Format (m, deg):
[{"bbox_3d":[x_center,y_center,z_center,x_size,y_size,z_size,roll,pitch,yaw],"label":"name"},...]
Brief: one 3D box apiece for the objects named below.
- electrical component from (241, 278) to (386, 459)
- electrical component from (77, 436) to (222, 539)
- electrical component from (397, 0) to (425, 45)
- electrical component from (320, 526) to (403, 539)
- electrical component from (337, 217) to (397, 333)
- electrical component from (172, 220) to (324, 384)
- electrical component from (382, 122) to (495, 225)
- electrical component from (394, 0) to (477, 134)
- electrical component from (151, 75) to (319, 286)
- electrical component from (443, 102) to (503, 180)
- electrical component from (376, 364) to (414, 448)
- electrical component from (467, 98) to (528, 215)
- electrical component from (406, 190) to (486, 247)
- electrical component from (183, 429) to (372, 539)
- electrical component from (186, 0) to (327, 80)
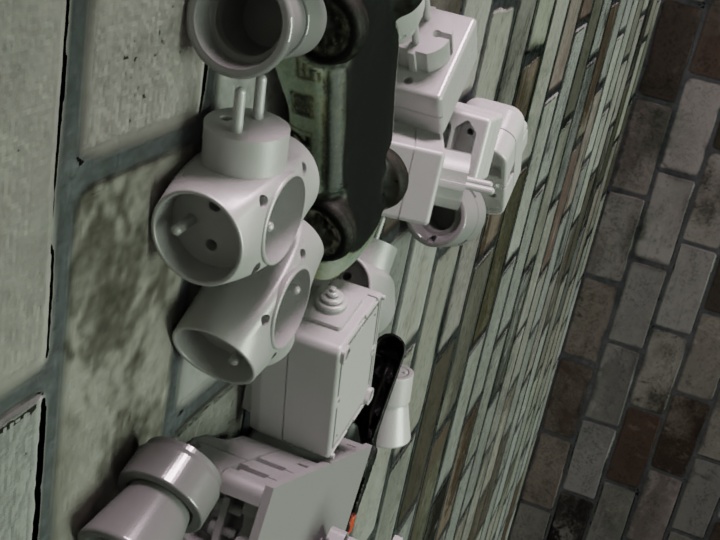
[{"bbox_3d":[-0.027,0.046,0.606,0.061,0.061,0.096,-52,155,-50],"label":"electrical component"},{"bbox_3d":[-0.093,0.109,0.482,0.045,0.045,0.055,91,22,-46],"label":"electrical component"},{"bbox_3d":[0.015,-0.143,0.582,0.078,0.040,0.040,43,66,-73],"label":"electrical component"},{"bbox_3d":[0.003,0.183,0.627,0.081,0.064,0.042,88,26,-54],"label":"electrical component"},{"bbox_3d":[0.000,0.000,0.683,0.077,0.043,0.079,41,68,-73],"label":"electrical component"},{"bbox_3d":[-0.051,0.022,0.529,0.079,0.044,0.077,87,26,-54],"label":"electrical component"},{"bbox_3d":[0.048,-0.060,0.686,0.083,0.076,0.047,-80,-178,-73],"label":"electrical component"},{"bbox_3d":[0.039,-0.135,0.660,0.076,0.047,0.065,76,35,-63],"label":"electrical component"},{"bbox_3d":[-0.050,-0.044,0.461,0.077,0.044,0.079,-48,152,-56],"label":"electrical component"},{"bbox_3d":[0.065,-0.096,0.758,0.077,0.066,0.047,-33,139,-66],"label":"electrical component"},{"bbox_3d":[0.024,0.110,0.896,0.044,0.044,0.065,-40,140,-63],"label":"electrical component"},{"bbox_3d":[0.110,-0.101,0.931,0.095,0.054,0.059,81,31,-59],"label":"electrical component"},{"bbox_3d":[0.066,-0.044,0.845,0.047,0.055,0.055,-15,122,-68],"label":"electrical component"},{"bbox_3d":[-0.060,0.150,0.612,0.186,0.060,0.105,10,97,-74],"label":"electrical component"},{"bbox_3d":[-0.038,-0.103,0.443,0.065,0.044,0.044,-43,148,-69],"label":"electrical component"}]
